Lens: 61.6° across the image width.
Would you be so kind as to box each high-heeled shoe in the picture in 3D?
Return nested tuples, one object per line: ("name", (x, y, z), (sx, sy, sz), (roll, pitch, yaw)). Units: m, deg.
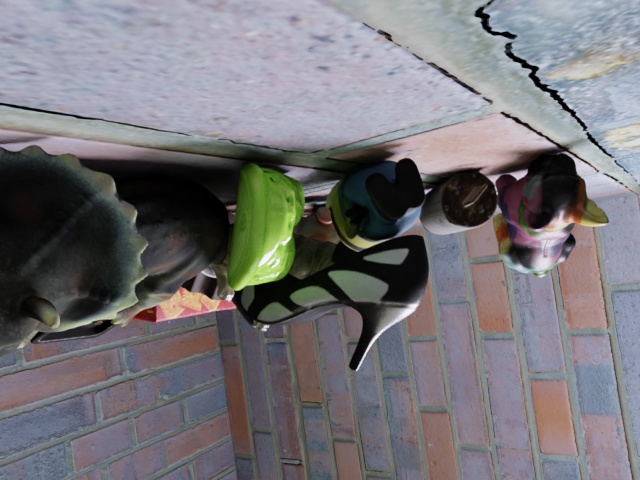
("high-heeled shoe", (-0.003, 0.028, 0.559), (0.249, 0.145, 0.086), (27, -171, 40))

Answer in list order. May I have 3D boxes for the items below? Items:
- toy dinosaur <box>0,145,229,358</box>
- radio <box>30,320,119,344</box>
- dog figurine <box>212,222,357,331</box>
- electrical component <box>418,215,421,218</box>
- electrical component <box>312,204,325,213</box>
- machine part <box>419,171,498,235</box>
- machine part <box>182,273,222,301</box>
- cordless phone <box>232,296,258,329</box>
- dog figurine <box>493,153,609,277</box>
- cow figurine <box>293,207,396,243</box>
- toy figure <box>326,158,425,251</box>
("toy dinosaur", (-0.150, 0.001, 0.443), (0.192, 0.131, 0.405), (-19, -178, 29))
("radio", (-0.301, 0.064, 0.776), (0.230, 0.073, 0.131), (-32, 163, 15))
("dog figurine", (-0.030, 0.015, 0.678), (0.191, 0.121, 0.172), (-25, 125, 34))
("electrical component", (0.112, -0.051, 0.790), (0.075, 0.047, 0.119), (-9, 178, 17))
("electrical component", (0.019, -0.048, 0.876), (0.063, 0.021, 0.094), (-8, 179, 9))
("machine part", (0.193, -0.048, 0.773), (0.079, 0.079, 0.243), (-8, 179, 0))
("machine part", (-0.198, 0.046, 0.983), (0.179, 0.056, 0.179), (21, -161, -7))
("cordless phone", (-0.113, 0.058, 0.898), (0.089, 0.184, 0.146), (-41, 162, 24))
("dog figurine", (0.296, -0.021, 0.703), (0.109, 0.191, 0.219), (-2, -166, 11))
("cow figurine", (-0.002, -0.002, 0.798), (0.195, 0.085, 0.127), (18, 167, -11))
("toy figure", (0.053, -0.032, 0.555), (0.082, 0.089, 0.180), (-1, 179, -11))
